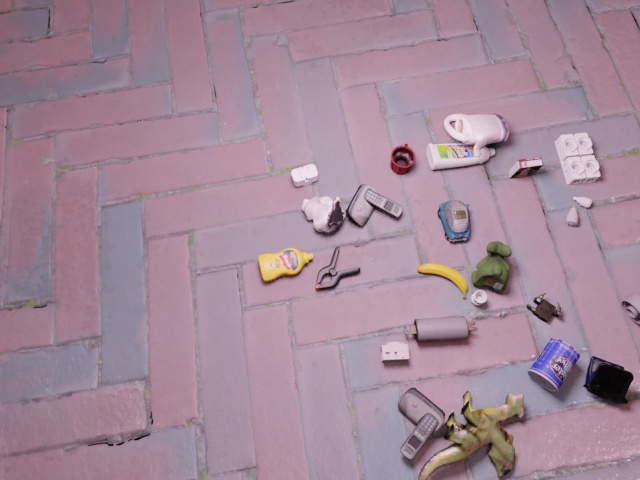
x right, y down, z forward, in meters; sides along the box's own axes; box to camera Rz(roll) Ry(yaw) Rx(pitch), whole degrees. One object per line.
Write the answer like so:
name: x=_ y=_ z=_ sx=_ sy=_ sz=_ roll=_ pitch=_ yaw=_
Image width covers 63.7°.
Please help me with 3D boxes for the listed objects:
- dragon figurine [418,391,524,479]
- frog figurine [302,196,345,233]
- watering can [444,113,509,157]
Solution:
dragon figurine: x=0.499 y=0.633 z=1.595 sx=0.243 sy=0.120 sz=0.414 roll=37 pitch=75 yaw=5
frog figurine: x=0.006 y=-0.095 z=1.891 sx=0.159 sy=0.121 sz=0.139 roll=1 pitch=76 yaw=40
watering can: x=0.601 y=-0.394 z=1.924 sx=0.224 sy=0.101 sz=0.355 roll=-5 pitch=36 yaw=-8
